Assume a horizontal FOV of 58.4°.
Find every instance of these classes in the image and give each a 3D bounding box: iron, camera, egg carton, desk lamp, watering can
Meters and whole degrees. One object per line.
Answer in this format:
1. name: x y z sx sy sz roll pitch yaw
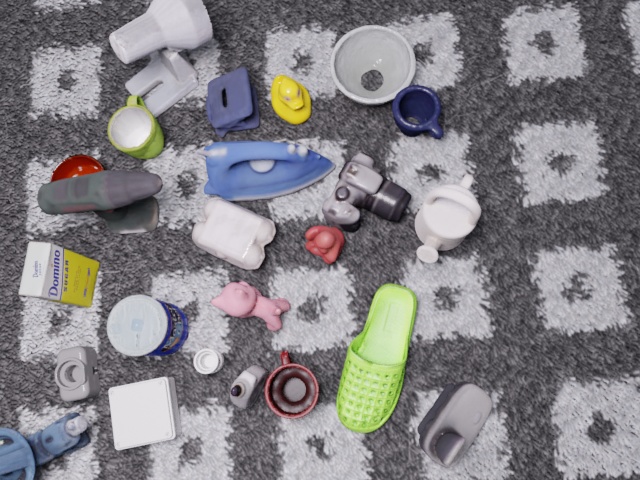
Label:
1. iron: -0.101 -0.151 1.075 0.258 0.141 0.118 -5 78 2
2. camera: 0.092 -0.078 1.072 0.136 0.101 0.143 29 81 8
3. egg carton: -0.164 -0.012 1.086 0.150 0.069 0.107 23 80 7
4. desk lamp: -0.297 -0.363 1.091 0.203 0.213 0.118 -41 79 -6
5. watering can: 0.227 -0.040 1.011 0.101 0.194 0.173 7 79 4

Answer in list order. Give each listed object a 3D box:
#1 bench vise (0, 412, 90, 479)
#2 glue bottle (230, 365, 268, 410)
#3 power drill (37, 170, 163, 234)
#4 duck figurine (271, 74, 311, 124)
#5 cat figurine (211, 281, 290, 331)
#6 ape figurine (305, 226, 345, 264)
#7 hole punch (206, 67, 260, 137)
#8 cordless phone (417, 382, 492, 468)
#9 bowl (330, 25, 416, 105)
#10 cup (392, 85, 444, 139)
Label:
1. bench vise: -0.505 0.349 0.951 0.121 0.220 0.207 42 83 10
2. glue bottle: -0.129 0.253 0.977 0.037 0.173 0.078 27 81 8
3. power drill: -0.369 -0.071 1.037 0.229 0.208 0.075 -5 78 2
4. duck figurine: -0.061 -0.289 1.130 0.077 0.086 0.104 -29 78 -3
5. cat figurine: -0.124 0.115 1.034 0.127 0.118 0.067 18 80 6
6. ape figurine: 0.010 0.004 1.064 0.076 0.092 0.078 -20 78 -1
7. hole punch: -0.176 -0.272 1.129 0.101 0.091 0.108 -9 78 1
8. cordless phone: 0.232 0.308 0.943 0.094 0.185 0.148 32 82 9
9. bowl: 0.103 -0.334 1.138 0.167 0.075 0.167 0 78 3
10. cup: 0.191 -0.229 1.102 0.092 0.095 0.117 -40 79 -5
